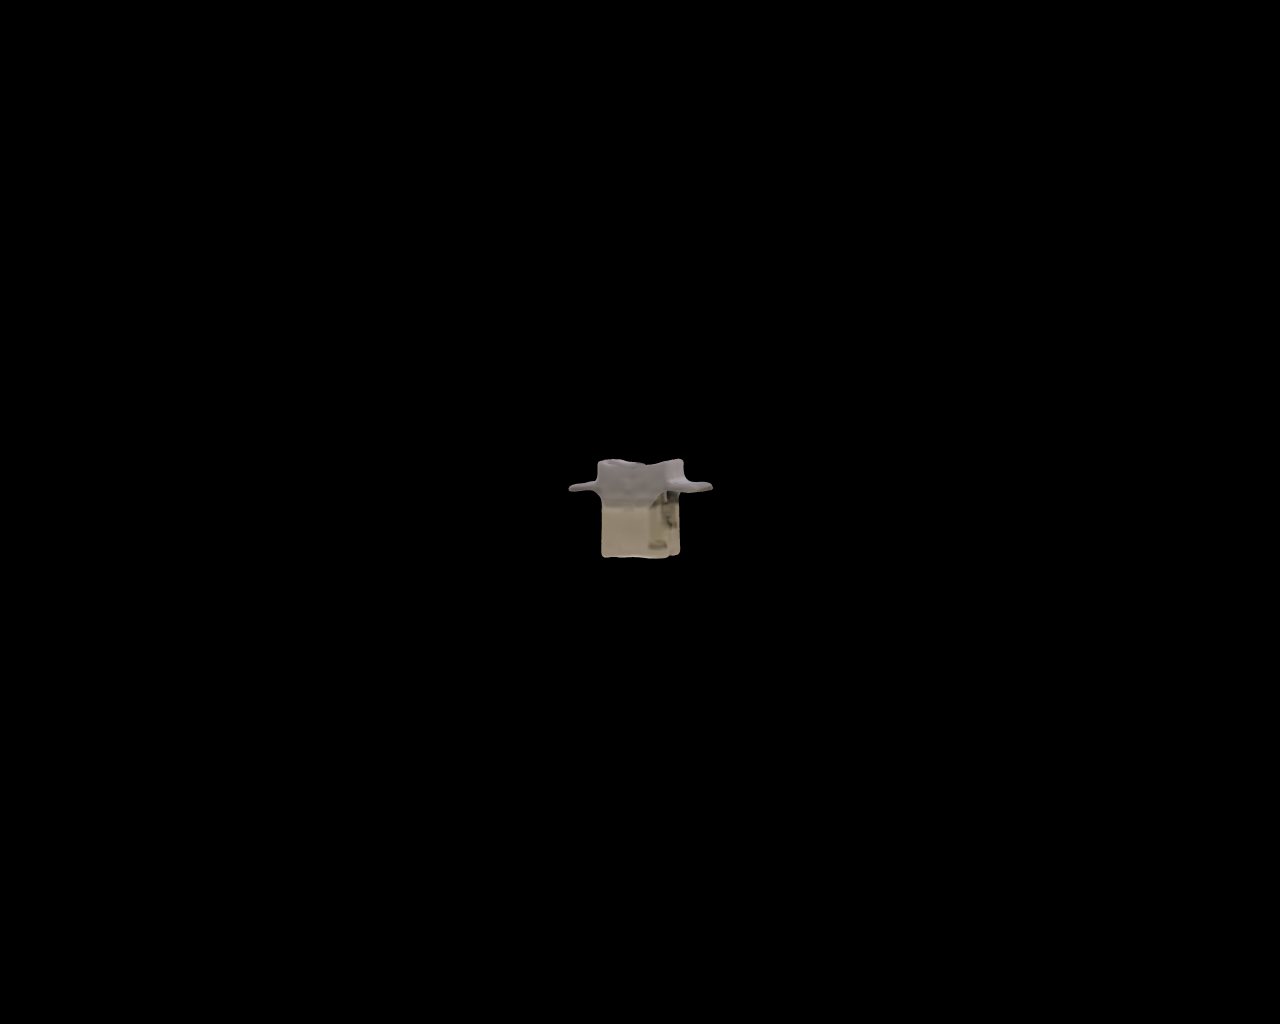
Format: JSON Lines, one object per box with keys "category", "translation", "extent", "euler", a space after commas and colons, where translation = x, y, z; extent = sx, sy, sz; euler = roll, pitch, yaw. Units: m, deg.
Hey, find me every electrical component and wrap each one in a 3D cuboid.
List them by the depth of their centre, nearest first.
{"category": "electrical component", "translation": [0.001, -0.003, 0.650], "extent": [0.081, 0.063, 0.042], "euler": [1, 4, 20]}
